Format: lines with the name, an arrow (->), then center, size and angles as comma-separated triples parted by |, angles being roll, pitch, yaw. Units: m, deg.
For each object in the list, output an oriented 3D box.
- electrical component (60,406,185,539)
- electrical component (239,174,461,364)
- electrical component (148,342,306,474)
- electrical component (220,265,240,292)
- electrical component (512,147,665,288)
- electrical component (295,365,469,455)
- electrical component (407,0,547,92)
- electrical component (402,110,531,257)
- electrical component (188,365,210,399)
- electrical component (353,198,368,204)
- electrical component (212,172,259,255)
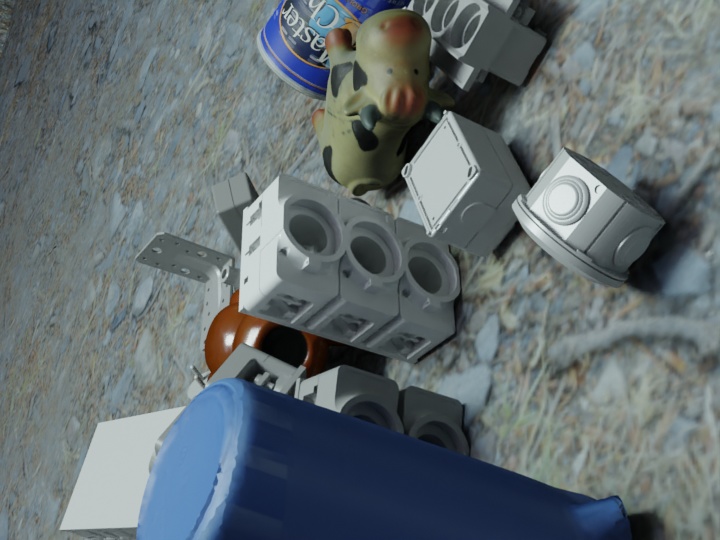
electrical component -> -0.182, 0.188, 0.956 | 0.186, 0.060, 0.105 | -17, 50, 48
electrical component -> -0.006, -0.001, 0.781 | 0.062, 0.150, 0.089 | -40, 41, 44
electrical component -> -0.092, 0.153, 0.788 | 0.105, 0.060, 0.186 | -51, -25, -38
electrical component -> -0.104, 0.013, 1.036 | 0.048, 0.062, 0.048 | -38, 42, 44
electrical component -> 0.134, -0.031, 0.633 | 0.051, 0.080, 0.080 | -54, 32, 18
electrical component -> 0.008, 0.166, 0.698 | 0.060, 0.105, 0.186 | -27, 50, 51
electrical component -> 0.088, -0.188, 0.829 | 0.078, 0.063, 0.121 | -60, 30, 18
electrical component -> 0.077, -0.064, 0.771 | 0.061, 0.061, 0.096 | -54, 32, 27
electrical component -> -0.136, 0.122, 1.012 | 0.044, 0.079, 0.077 | -34, 32, -4
electrical component -> -0.017, -0.033, 0.938 | 0.078, 0.040, 0.040 | -32, 46, 50
electrical component -> -0.093, -0.054, 1.059 | 0.076, 0.083, 0.047 | -23, 40, 3
